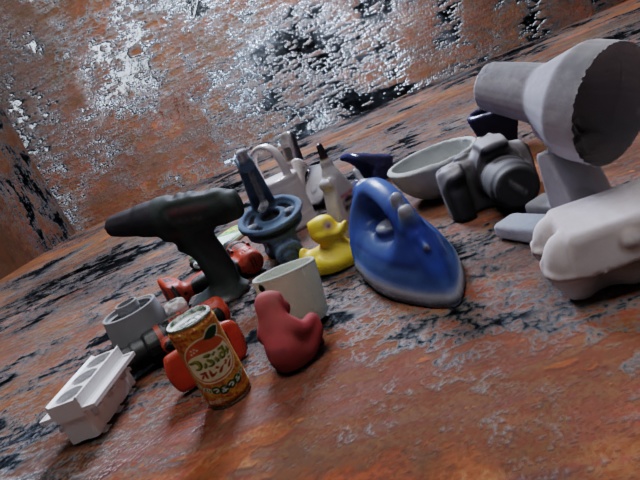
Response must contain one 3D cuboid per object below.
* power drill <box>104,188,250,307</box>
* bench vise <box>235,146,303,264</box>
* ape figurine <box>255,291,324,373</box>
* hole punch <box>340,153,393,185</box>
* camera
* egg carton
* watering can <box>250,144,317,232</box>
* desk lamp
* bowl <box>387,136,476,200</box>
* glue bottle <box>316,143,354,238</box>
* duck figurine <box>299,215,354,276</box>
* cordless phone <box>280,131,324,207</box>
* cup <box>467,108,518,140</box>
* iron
[{"bbox_3d":[-0.219,0.015,0.969,0.229,0.209,0.075,-23,16,5],"label":"power drill"},{"bbox_3d":[-0.113,-0.061,1.038,0.122,0.220,0.206,-32,17,-23],"label":"bench vise"},{"bbox_3d":[-0.043,0.098,0.651,0.077,0.092,0.076,-14,19,32],"label":"ape figurine"},{"bbox_3d":[0.111,-0.176,1.322,0.101,0.091,0.108,-29,16,-16],"label":"hole punch"},{"bbox_3d":[0.246,-0.092,0.824,0.143,0.101,0.137,-22,16,8],"label":"camera"},{"bbox_3d":[0.279,-0.002,0.539,0.150,0.069,0.107,-21,16,14],"label":"egg carton"},{"bbox_3d":[-0.087,-0.118,1.235,0.100,0.194,0.173,-18,17,22],"label":"watering can"},{"bbox_3d":[0.259,-0.104,0.632,0.118,0.214,0.202,-30,17,-19],"label":"desk lamp"},{"bbox_3d":[0.208,-0.118,1.016,0.167,0.075,0.167,-23,16,7],"label":"bowl"},{"bbox_3d":[0.030,-0.087,0.998,0.037,0.173,0.078,-10,21,42],"label":"glue bottle"},{"bbox_3d":[0.008,0.003,0.897,0.104,0.086,0.077,-18,17,23],"label":"duck figurine"},{"bbox_3d":[-0.032,-0.170,1.343,0.094,0.185,0.147,-35,19,-33],"label":"cordless phone"},{"bbox_3d":[0.338,-0.211,1.092,0.091,0.095,0.118,-18,17,22],"label":"cup"},{"bbox_3d":[0.098,-0.016,0.722,0.118,0.141,0.258,-26,16,-6],"label":"iron"}]
